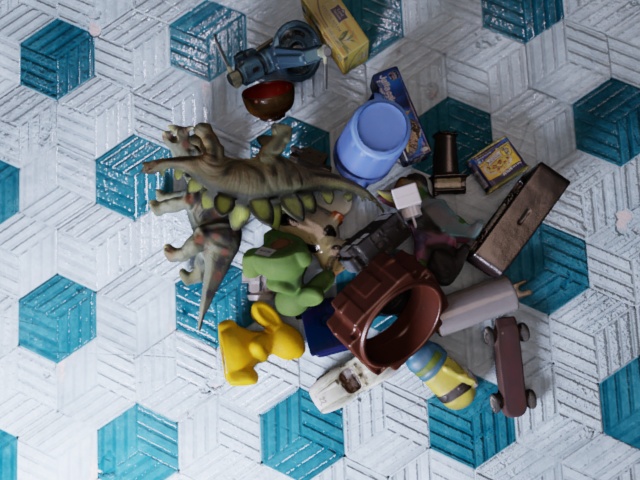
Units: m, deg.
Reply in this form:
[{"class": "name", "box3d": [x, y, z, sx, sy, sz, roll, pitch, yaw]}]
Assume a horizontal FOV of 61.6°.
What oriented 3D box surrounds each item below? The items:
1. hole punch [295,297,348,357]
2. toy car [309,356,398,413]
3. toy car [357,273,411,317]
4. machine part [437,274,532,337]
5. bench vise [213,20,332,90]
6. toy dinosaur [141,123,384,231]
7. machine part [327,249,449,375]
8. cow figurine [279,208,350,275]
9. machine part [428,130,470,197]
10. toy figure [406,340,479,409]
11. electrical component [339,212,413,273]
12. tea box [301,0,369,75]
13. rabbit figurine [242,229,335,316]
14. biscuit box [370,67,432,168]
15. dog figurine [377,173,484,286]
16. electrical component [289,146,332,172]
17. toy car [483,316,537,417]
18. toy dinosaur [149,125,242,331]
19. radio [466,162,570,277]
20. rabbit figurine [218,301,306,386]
[{"class": "hole punch", "box3d": [0.022, 0.175, 1.095, 0.142, 0.092, 0.115, -17, 80, 5]}, {"class": "toy car", "box3d": [0.073, 0.277, 1.097, 0.202, 0.056, 0.073, -32, 84, 0]}, {"class": "toy car", "box3d": [0.123, 0.093, 1.083, 0.103, 0.161, 0.109, 42, 116, 43]}, {"class": "machine part", "box3d": [0.307, 0.132, 1.087, 0.243, 0.079, 0.079, -20, 84, 2]}, {"class": "bench vise", "box3d": [-0.072, -0.370, 1.088, 0.224, 0.241, 0.128, -24, 118, -29]}, {"class": "toy dinosaur", "box3d": [-0.103, -0.118, 1.040, 0.472, 0.105, 0.198, -1, 83, -10]}, {"class": "machine part", "box3d": [0.129, 0.135, 0.983, 0.201, 0.201, 0.087, -44, 45, -6]}, {"class": "cow figurine", "box3d": [-0.002, -0.003, 1.114, 0.195, 0.085, 0.127, 30, 81, 3]}, {"class": "machine part", "box3d": [0.270, -0.163, 1.138, 0.084, 0.039, 0.138, -5, 86, 11]}, {"class": "toy figure", "box3d": [0.234, 0.261, 1.078, 0.180, 0.082, 0.089, 36, 106, -1]}, {"class": "electrical component", "box3d": [0.100, 0.008, 1.035, 0.134, 0.115, 0.058, -40, 96, -9]}, {"class": "tea box", "box3d": [0.032, -0.452, 1.148, 0.068, 0.098, 0.169, -34, 85, 0]}, {"class": "rabbit figurine", "box3d": [-0.051, 0.076, 1.063, 0.159, 0.121, 0.170, 5, 125, 23]}, {"class": "biscuit box", "box3d": [0.169, -0.260, 1.139, 0.059, 0.063, 0.202, -21, 84, -1]}, {"class": "dog figurine", "box3d": [0.204, -0.028, 1.097, 0.219, 0.108, 0.191, 27, 89, 10]}, {"class": "electrical component", "box3d": [-0.024, -0.159, 1.141, 0.102, 0.078, 0.045, 18, 124, 0]}, {"class": "toy car", "box3d": [0.381, 0.254, 1.083, 0.089, 0.053, 0.202, -7, 89, -2]}, {"class": "toy dinosaur", "box3d": [-0.233, -0.034, 1.119, 0.192, 0.131, 0.404, -20, 90, 2]}, {"class": "radio", "box3d": [0.385, -0.035, 1.071, 0.073, 0.131, 0.229, 38, 88, 6]}, {"class": "rabbit figurine", "box3d": [-0.118, 0.209, 1.101, 0.173, 0.122, 0.162, -6, 75, -11]}]
